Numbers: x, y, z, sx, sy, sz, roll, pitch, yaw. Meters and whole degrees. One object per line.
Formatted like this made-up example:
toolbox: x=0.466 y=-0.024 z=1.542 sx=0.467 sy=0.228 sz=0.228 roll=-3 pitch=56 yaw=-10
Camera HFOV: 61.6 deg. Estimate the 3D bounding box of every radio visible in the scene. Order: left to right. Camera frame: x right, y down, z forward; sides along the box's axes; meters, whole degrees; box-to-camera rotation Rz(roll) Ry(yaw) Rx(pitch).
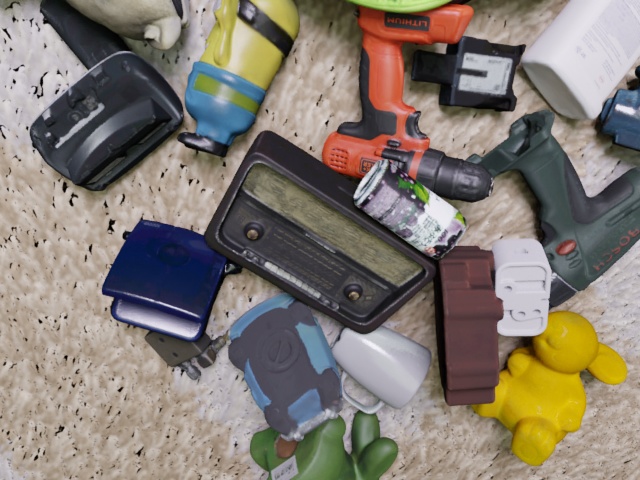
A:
radio: x=-0.001 y=-0.002 z=0.585 sx=0.229 sy=0.073 sz=0.131 roll=33 pitch=120 yaw=-11

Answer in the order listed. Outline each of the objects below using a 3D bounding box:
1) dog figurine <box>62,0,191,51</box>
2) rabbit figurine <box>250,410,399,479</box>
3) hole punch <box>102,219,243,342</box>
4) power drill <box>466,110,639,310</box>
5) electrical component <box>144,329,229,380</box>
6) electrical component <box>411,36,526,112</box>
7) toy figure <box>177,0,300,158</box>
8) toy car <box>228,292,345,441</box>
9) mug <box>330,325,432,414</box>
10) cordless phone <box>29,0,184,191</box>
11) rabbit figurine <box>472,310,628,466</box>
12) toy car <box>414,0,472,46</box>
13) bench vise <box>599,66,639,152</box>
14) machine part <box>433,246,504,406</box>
dog figurine: x=-0.230 y=-0.238 z=0.494 sx=0.191 sy=0.121 sz=0.172 roll=-15 pitch=71 yaw=4
rabbit figurine: x=0.019 y=0.281 z=0.677 sx=0.159 sy=0.121 sz=0.170 roll=-44 pitch=122 yaw=0
hole punch: x=-0.160 y=0.037 z=0.575 sx=0.142 sy=0.092 sz=0.116 roll=16 pitch=67 yaw=-4
power drill: x=0.253 y=-0.025 z=0.610 sx=0.232 sy=0.086 sz=0.207 roll=-41 pitch=100 yaw=17
electrical component: x=-0.158 y=0.112 z=0.639 sx=0.078 sy=0.045 sz=0.102 roll=-35 pitch=104 yaw=35
electrical component: x=0.154 y=-0.178 z=0.579 sx=0.119 sy=0.048 sz=0.074 roll=2 pitch=105 yaw=-4
toy figure: x=-0.084 y=-0.171 z=0.548 sx=0.089 sy=0.082 sz=0.180 roll=16 pitch=96 yaw=-28
toy car: x=-0.028 y=0.148 z=0.621 sx=0.109 sy=0.162 sz=0.102 roll=-35 pitch=149 yaw=1
mug: x=0.061 y=0.149 z=0.650 sx=0.107 sy=0.081 sz=0.109 roll=34 pitch=107 yaw=0
cordless phone: x=-0.247 y=-0.157 z=0.551 sx=0.146 sy=0.089 sz=0.184 roll=-37 pitch=93 yaw=6
rabbit figurine: x=0.279 y=0.155 z=0.628 sx=0.162 sy=0.122 sz=0.173 roll=-8 pitch=123 yaw=-20
toy car: x=0.150 y=-0.261 z=0.504 sx=0.202 sy=0.053 sz=0.089 roll=-15 pitch=93 yaw=41
bench vise: x=0.427 y=-0.155 z=0.545 sx=0.224 sy=0.129 sz=0.240 roll=26 pitch=108 yaw=29
machine part: x=0.157 y=0.089 z=0.585 sx=0.056 sy=0.179 sz=0.179 roll=-2 pitch=106 yaw=8
